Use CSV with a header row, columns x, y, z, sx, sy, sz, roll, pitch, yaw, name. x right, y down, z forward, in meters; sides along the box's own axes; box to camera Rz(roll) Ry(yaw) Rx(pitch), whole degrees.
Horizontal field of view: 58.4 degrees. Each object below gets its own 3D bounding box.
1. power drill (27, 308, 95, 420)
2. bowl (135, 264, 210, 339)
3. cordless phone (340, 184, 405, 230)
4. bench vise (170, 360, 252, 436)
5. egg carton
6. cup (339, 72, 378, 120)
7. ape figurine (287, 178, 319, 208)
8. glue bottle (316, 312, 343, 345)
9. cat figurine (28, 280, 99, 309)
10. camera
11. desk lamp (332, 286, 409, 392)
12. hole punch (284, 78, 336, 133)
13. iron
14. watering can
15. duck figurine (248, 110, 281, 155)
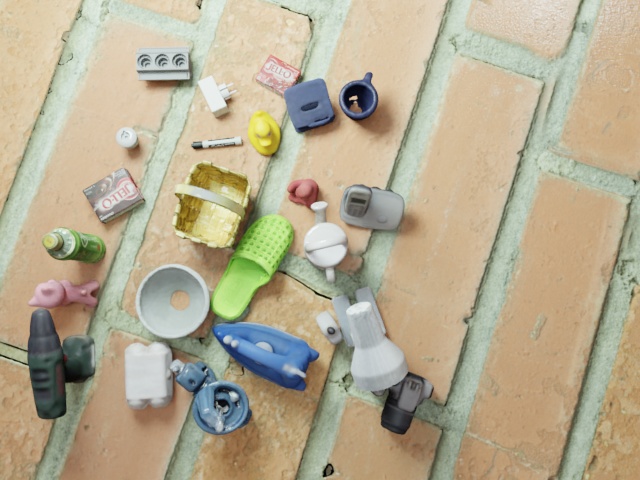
x,y,z,sx,sy,sz,roll,pitch,yaw,name
-0.560,0.258,1.233,0.075,0.208,0.230,-4,85,-1,power drill
-0.330,0.141,1.315,0.167,0.074,0.167,0,85,-1,bowl
0.121,-0.081,1.288,0.147,0.185,0.094,7,85,0,cordless phone
-0.248,0.348,1.225,0.207,0.219,0.121,23,85,1,bench vise
-0.388,0.307,1.301,0.107,0.069,0.150,-4,85,-1,egg carton
0.093,-0.333,1.355,0.091,0.095,0.118,22,85,1,cup
-0.036,-0.112,1.334,0.076,0.092,0.078,-33,86,-4,ape figurine
0.023,0.198,1.267,0.037,0.173,0.078,-34,86,-3,glue bottle
-0.580,0.122,1.290,0.128,0.117,0.067,-2,85,-1,cat figurine
0.171,0.360,1.292,0.143,0.101,0.137,20,85,1,camera
0.101,0.211,1.248,0.118,0.213,0.203,-20,85,-3,desk lamp
-0.023,-0.317,1.353,0.108,0.091,0.101,-19,85,-3,hole punch
-0.135,0.250,1.276,0.258,0.141,0.119,22,85,1,iron
0.009,0.005,1.274,0.101,0.194,0.173,-31,86,-3,watering can
-0.134,-0.259,1.349,0.077,0.086,0.104,-12,85,-2,duck figurine
